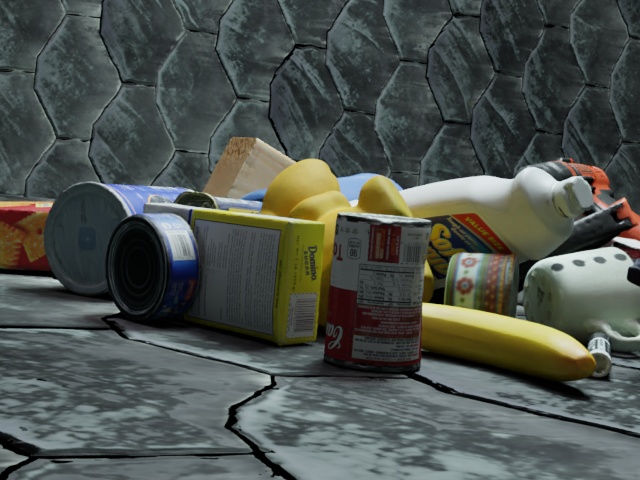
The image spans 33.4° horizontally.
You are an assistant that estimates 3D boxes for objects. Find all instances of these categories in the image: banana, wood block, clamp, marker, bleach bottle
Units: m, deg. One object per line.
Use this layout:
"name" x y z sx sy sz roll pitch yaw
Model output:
"banana" 0.115 0.073 0.766 0.198 0.037 0.069 9 10 38
"wood block" -0.034 -0.041 1.352 0.205 0.090 0.091 31 -8 -25
"clamp" 0.196 0.023 1.001 0.210 0.036 0.164 -33 -15 35
"marker" 0.213 0.087 0.816 0.020 0.020 0.121 6 4 15
"bleach bottle" 0.121 -0.015 0.933 0.251 0.102 0.068 -20 17 46

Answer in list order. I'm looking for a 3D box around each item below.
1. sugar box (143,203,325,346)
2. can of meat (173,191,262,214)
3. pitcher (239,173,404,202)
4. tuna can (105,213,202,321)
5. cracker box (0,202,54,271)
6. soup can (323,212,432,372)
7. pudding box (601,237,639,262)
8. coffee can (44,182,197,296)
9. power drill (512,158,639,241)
"sugar box" -0.075 0.023 0.843 0.048 0.093 0.177 2 5 -44
"can of meat" -0.092 0.009 0.988 0.058 0.102 0.083 8 3 38
"pitcher" -0.007 0.001 1.138 0.145 0.149 0.242 30 18 24
"tuna can" -0.133 0.021 0.842 0.086 0.086 0.033 9 7 44
"cracker box" -0.361 -0.010 1.147 0.213 0.072 0.164 4 3 -8
"soup can" 0.040 0.035 0.735 0.068 0.102 0.068 5 4 -1
"pudding box" 0.289 0.044 1.027 0.039 0.090 0.113 7 5 5
"coffee can" -0.177 -0.002 1.016 0.103 0.103 0.140 7 4 28
"power drill" 0.307 -0.020 1.145 0.184 0.057 0.188 -5 44 -51
